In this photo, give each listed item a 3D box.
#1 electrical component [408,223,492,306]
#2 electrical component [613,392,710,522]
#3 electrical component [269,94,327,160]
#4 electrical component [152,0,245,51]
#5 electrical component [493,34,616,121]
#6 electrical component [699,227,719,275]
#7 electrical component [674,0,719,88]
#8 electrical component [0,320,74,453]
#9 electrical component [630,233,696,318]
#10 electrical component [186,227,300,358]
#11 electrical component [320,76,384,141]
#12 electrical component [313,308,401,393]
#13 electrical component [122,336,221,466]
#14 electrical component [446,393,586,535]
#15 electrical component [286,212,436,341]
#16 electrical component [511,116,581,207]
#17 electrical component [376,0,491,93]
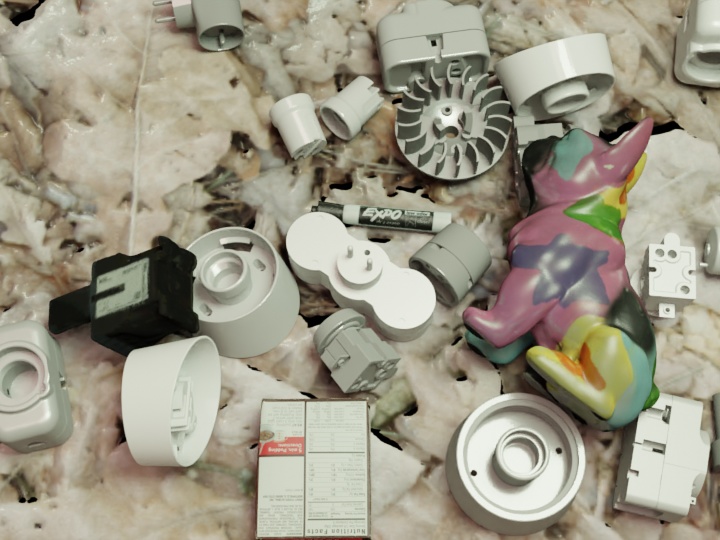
[{"bbox_3d":[0.076,-0.006,0.893,0.055,0.055,0.047,41,71,14],"label":"electrical component"},{"bbox_3d":[0.236,0.146,0.838,0.056,0.050,0.089,13,70,5],"label":"electrical component"},{"bbox_3d":[-0.054,-0.126,0.946,0.040,0.040,0.046,-22,77,-8],"label":"electrical component"},{"bbox_3d":[-0.150,-0.242,0.986,0.079,0.044,0.077,-10,70,-3],"label":"electrical component"},{"bbox_3d":[0.170,-0.172,0.933,0.099,0.099,0.064,-15,77,-5],"label":"electrical component"},{"bbox_3d":[0.326,-0.014,0.902,0.078,0.040,0.040,6,70,2],"label":"electrical component"},{"bbox_3d":[0.313,-0.203,0.942,0.054,0.095,0.059,9,70,4],"label":"electrical component"},{"bbox_3d":[-0.267,0.092,0.856,0.054,0.059,0.095,-14,70,-5],"label":"electrical component"},{"bbox_3d":[0.250,0.011,0.885,0.048,0.055,0.066,5,70,2],"label":"electrical component"},{"bbox_3d":[-0.104,0.016,0.894,0.099,0.064,0.099,-5,59,8],"label":"electrical component"},{"bbox_3d":[-0.006,-0.144,0.953,0.040,0.040,0.046,41,70,14],"label":"electrical component"},{"bbox_3d":[-0.006,0.065,0.868,0.055,0.066,0.048,50,116,24],"label":"electrical component"},{"bbox_3d":[-0.146,0.103,0.833,0.064,0.099,0.099,-6,70,5],"label":"electrical component"},{"bbox_3d":[0.122,0.147,0.833,0.108,0.060,0.108,0,70,0],"label":"electrical component"},{"bbox_3d":[0.000,0.000,0.881,0.138,0.073,0.052,34,73,12],"label":"electrical component"},{"bbox_3d":[0.163,-0.095,0.924,0.057,0.058,0.078,-4,70,2],"label":"electrical component"},{"bbox_3d":[0.064,-0.202,0.965,0.095,0.053,0.059,-8,70,-3],"label":"electrical component"}]
